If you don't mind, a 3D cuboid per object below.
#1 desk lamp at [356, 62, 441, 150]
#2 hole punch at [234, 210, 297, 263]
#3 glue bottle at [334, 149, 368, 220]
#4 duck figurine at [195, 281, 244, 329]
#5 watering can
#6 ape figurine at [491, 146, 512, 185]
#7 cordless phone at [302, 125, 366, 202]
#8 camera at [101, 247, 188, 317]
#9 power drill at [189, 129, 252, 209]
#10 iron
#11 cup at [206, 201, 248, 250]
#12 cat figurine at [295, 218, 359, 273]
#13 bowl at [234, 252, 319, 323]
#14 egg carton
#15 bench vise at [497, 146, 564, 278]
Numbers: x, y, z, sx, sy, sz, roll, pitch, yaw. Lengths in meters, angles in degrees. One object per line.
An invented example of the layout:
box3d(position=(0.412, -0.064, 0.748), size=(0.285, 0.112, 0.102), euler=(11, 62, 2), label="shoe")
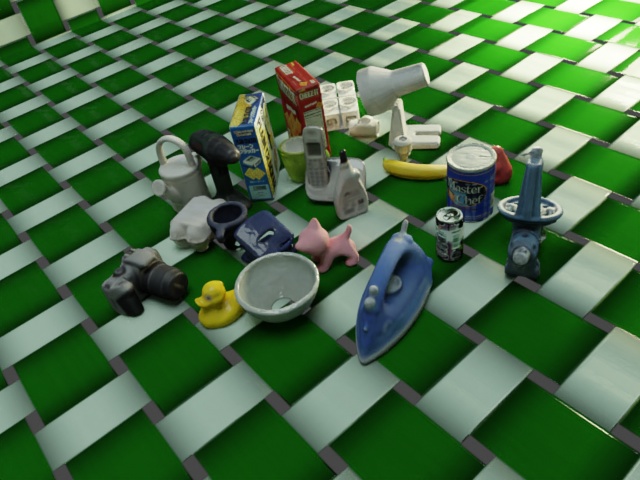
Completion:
box3d(position=(0.203, -0.345, 1.460), size=(0.203, 0.214, 0.118), euler=(0, 42, 13), label="desk lamp")
box3d(position=(-0.115, 0.001, 1.232), size=(0.100, 0.091, 0.109), euler=(25, 52, 34), label="hole punch")
box3d(position=(0.062, -0.127, 1.275), size=(0.078, 0.173, 0.037), euler=(-20, 42, -10), label="glue bottle")
box3d(position=(-0.197, 0.115, 1.125), size=(0.105, 0.086, 0.077), euler=(-28, 43, -18), label="duck figurine")
box3d(position=(-0.340, -0.162, 1.389), size=(0.101, 0.194, 0.172), euler=(-7, 41, 5), label="watering can")
box3d(position=(0.404, -0.177, 1.316), size=(0.078, 0.092, 0.075), euler=(-36, 47, -26), label="ape figurine")
box3d(position=(0.030, -0.180, 1.333), size=(0.147, 0.185, 0.094), euler=(0, 42, 13), label="cordless phone")
box3d(position=(-0.356, 0.083, 1.186), size=(0.136, 0.101, 0.143), euler=(15, 47, 27), label="camera")
box3d(position=(-0.230, -0.164, 1.356), size=(0.076, 0.209, 0.228), euler=(-31, 45, -21), label="power drill")
box3d(position=(0.122, 0.087, 1.043), size=(0.118, 0.142, 0.259), euler=(11, 46, 24), label="iron")
box3d(position=(-0.198, -0.016, 1.267), size=(0.091, 0.095, 0.118), euler=(-2, 42, 11), label="cup")
box3d(position=(0.011, 0.004, 1.180), size=(0.128, 0.118, 0.067), euler=(-16, 41, -5), label="cat figurine")
box3d(position=(-0.079, 0.105, 1.119), size=(0.167, 0.075, 0.167), euler=(-6, 41, 6), label="bowl")
box3d(position=(-0.277, -0.041, 1.333), size=(0.107, 0.069, 0.150), euler=(11, 45, 24), label="egg carton")
box3d(position=(0.403, -0.049, 1.073), size=(0.121, 0.220, 0.207), euler=(-4, 41, 8), label="bench vise")
